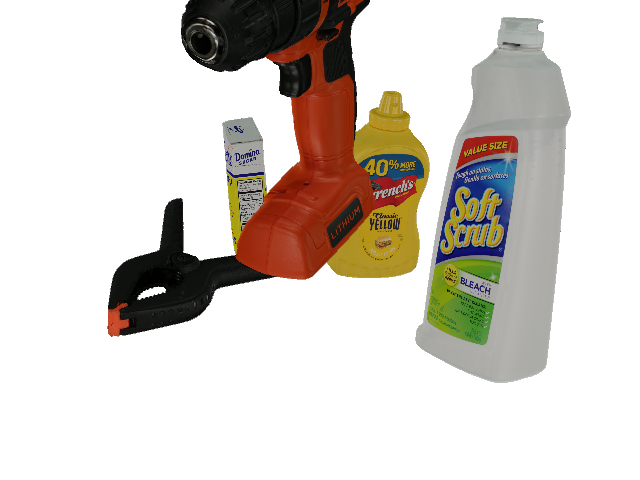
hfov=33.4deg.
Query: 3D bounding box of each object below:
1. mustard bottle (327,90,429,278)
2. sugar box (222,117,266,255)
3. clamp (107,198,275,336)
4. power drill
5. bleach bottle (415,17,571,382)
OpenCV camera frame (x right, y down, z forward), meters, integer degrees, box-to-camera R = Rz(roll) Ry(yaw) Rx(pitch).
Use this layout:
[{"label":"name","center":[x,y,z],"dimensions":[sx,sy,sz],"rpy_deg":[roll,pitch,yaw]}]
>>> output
[{"label":"mustard bottle","center":[0.062,-0.058,1.087],"dimensions":[0.096,0.192,0.058],"rpy_deg":[-1,24,-16]},{"label":"sugar box","center":[-0.091,-0.054,1.318],"dimensions":[0.048,0.176,0.093],"rpy_deg":[-10,24,-8]},{"label":"clamp","center":[-0.136,0.025,1.009],"dimensions":[0.165,0.036,0.209],"rpy_deg":[25,37,29]},{"label":"power drill","center":[-0.014,-0.075,0.590],"dimensions":[0.057,0.188,0.184],"rpy_deg":[17,36,23]},{"label":"bleach bottle","center":[0.126,-0.032,0.762],"dimensions":[0.067,0.251,0.103],"rpy_deg":[-9,20,-35]}]
